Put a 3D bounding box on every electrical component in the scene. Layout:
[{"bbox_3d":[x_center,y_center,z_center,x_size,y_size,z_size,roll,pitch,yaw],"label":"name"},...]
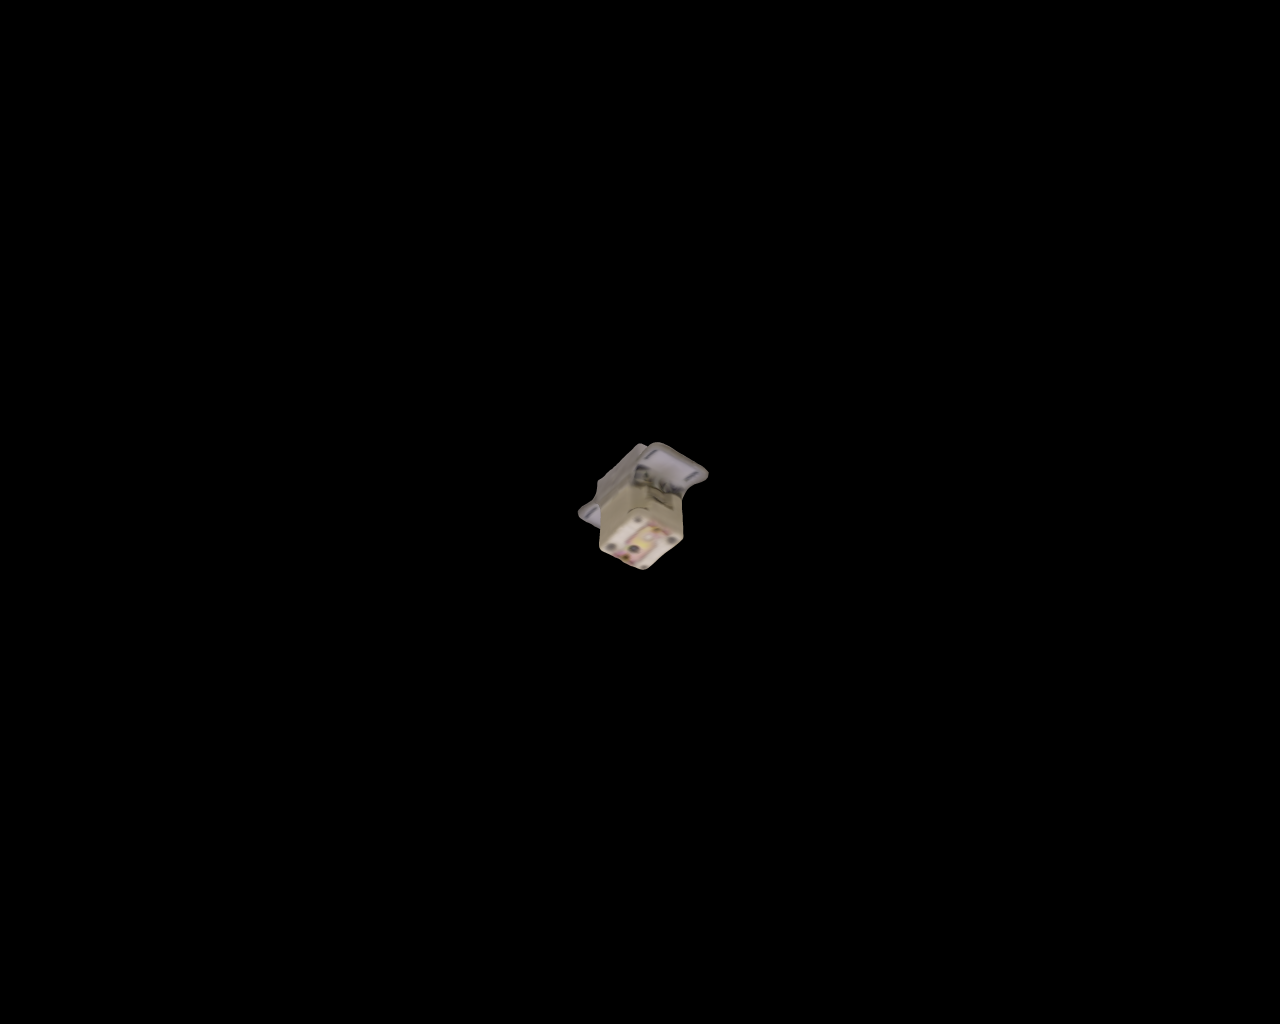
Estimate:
[{"bbox_3d":[0.001,-0.003,0.650,0.042,0.064,0.081,27,-49,-26],"label":"electrical component"}]
